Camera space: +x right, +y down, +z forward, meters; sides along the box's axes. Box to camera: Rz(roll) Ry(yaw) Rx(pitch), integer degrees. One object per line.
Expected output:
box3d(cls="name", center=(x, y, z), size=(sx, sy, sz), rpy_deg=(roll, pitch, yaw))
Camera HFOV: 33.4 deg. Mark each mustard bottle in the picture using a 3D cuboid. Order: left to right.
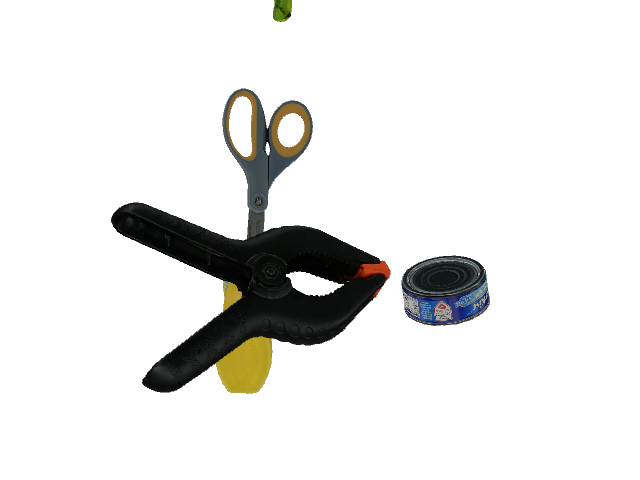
box3d(cls="mustard bottle", center=(-0.080, 0.075, 1.159), size=(0.058, 0.096, 0.191), rpy_deg=(0, 28, -2))

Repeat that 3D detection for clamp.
box3d(cls="clamp", center=(-0.043, 0.020, 0.645), size=(0.171, 0.120, 0.039), rpy_deg=(-10, -22, -30))

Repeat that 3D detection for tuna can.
box3d(cls="tuna can", center=(0.124, 0.048, 1.060), size=(0.086, 0.034, 0.086), rpy_deg=(-9, 25, 4))

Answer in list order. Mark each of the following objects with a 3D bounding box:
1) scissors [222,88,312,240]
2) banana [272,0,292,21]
box3d(cls="scissors", center=(-0.043, -0.048, 1.024), size=(0.096, 0.202, 0.016), rpy_deg=(-12, 4, -13))
box3d(cls="banana", center=(-0.086, -0.189, 0.675), size=(0.198, 0.069, 0.037), rpy_deg=(20, -34, 30))
